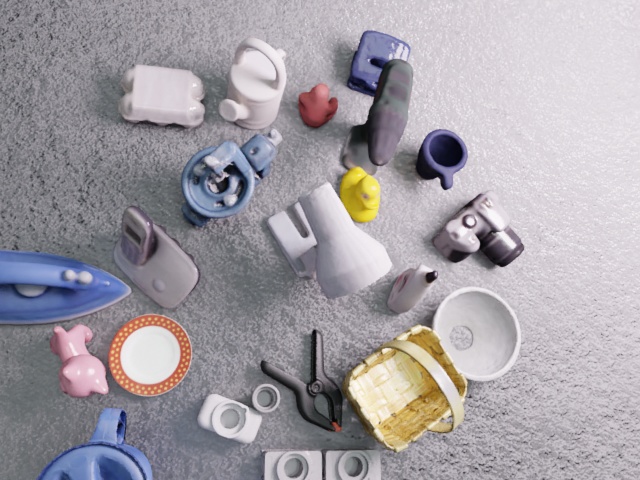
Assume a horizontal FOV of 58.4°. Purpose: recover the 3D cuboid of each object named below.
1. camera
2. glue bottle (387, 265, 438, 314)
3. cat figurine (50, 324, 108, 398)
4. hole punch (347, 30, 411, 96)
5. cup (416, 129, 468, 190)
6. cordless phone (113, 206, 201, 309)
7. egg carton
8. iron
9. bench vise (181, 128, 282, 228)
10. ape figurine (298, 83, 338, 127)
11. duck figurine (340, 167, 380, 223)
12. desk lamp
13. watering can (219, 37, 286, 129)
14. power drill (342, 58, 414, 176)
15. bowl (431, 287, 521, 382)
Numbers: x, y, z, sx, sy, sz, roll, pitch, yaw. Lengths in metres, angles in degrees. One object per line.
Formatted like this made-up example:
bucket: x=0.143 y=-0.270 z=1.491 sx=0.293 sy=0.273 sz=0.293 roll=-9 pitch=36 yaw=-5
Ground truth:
camera: x=0.312 y=-0.008 z=1.079 sx=0.143 sy=0.100 sz=0.137 roll=-41 pitch=86 yaw=-20
glue bottle: x=0.166 y=0.076 z=0.982 sx=0.037 sy=0.173 sz=0.078 roll=24 pitch=70 yaw=-5
cat figurine: x=-0.364 y=0.185 z=0.857 sx=0.067 sy=0.117 sz=0.128 roll=-27 pitch=82 yaw=-19
hole punch: x=0.118 y=-0.346 z=1.138 sx=0.109 sy=0.091 sz=0.101 roll=16 pitch=71 yaw=-8
cup: x=0.226 y=-0.141 z=1.101 sx=0.092 sy=0.095 sz=0.118 roll=-2 pitch=74 yaw=-13
cordless phone: x=-0.256 y=0.024 z=0.893 sx=0.147 sy=0.185 sz=0.094 roll=41 pitch=70 yaw=1
egg carton: x=-0.282 y=-0.256 z=1.030 sx=0.150 sy=0.069 sz=0.107 roll=2 pitch=74 yaw=-12
iron: x=-0.426 y=0.061 z=0.866 sx=0.258 sy=0.141 sz=0.118 roll=1 pitch=74 yaw=-12
bench vise: x=-0.150 y=-0.131 z=0.945 sx=0.121 sy=0.219 sz=0.207 roll=28 pitch=70 yaw=-3
ape figurine: x=-0.003 y=-0.262 z=1.085 sx=0.078 sy=0.092 sz=0.076 roll=25 pitch=70 yaw=-4
duck figurine: x=0.082 y=-0.092 z=1.058 sx=0.078 sy=0.086 sz=0.104 roll=-12 pitch=77 yaw=-16
desk lamp: x=0.009 y=0.003 z=0.945 sx=0.118 sy=0.213 sz=0.203 roll=-30 pitch=82 yaw=-19
watering can: x=-0.113 y=-0.276 z=1.009 sx=0.101 sy=0.194 sz=0.173 roll=14 pitch=71 yaw=-8
power drill: x=0.105 y=-0.199 z=1.029 sx=0.076 sy=0.208 sz=0.230 roll=18 pitch=71 yaw=-7
bowl: x=0.268 y=0.172 z=1.030 sx=0.167 sy=0.074 sz=0.167 roll=4 pitch=73 yaw=-12
